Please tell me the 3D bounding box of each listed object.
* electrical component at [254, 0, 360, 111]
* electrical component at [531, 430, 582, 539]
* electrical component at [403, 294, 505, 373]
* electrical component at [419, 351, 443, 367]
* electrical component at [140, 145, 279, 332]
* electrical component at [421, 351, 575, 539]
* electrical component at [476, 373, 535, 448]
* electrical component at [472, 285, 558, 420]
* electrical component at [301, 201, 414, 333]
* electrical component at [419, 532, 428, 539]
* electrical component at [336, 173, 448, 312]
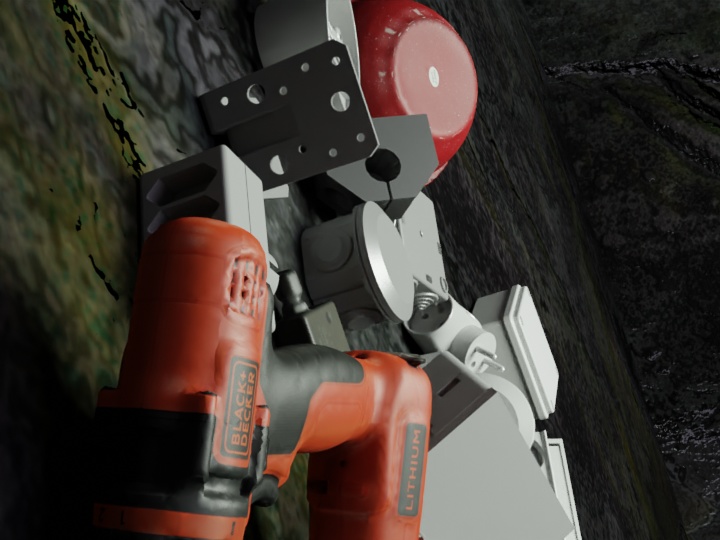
[{"bbox_3d":[-0.028,-0.147,0.729,0.099,0.064,0.099,-18,90,-73],"label":"electrical component"},{"bbox_3d":[0.132,0.199,0.869,0.063,0.079,0.121,98,-10,-53],"label":"electrical component"},{"bbox_3d":[0.081,0.059,0.850,0.044,0.079,0.077,-52,138,-14],"label":"electrical component"},{"bbox_3d":[0.047,0.107,0.752,0.099,0.064,0.099,-18,90,-86],"label":"electrical component"},{"bbox_3d":[-0.063,-0.001,0.508,0.075,0.047,0.083,45,32,-56],"label":"electrical component"},{"bbox_3d":[0.060,0.133,0.666,0.062,0.089,0.150,39,-15,50],"label":"electrical component"},{"bbox_3d":[0.094,0.119,0.818,0.051,0.080,0.080,29,45,-73],"label":"electrical component"},{"bbox_3d":[0.151,0.084,1.065,0.108,0.056,0.108,-52,122,-69],"label":"electrical component"},{"bbox_3d":[0.000,0.000,0.694,0.080,0.051,0.080,-18,90,-73],"label":"electrical component"},{"bbox_3d":[0.013,0.164,0.528,0.051,0.080,0.080,52,26,-37],"label":"electrical component"},{"bbox_3d":[0.024,-0.020,0.792,0.100,0.048,0.099,33,45,-60],"label":"electrical component"}]
